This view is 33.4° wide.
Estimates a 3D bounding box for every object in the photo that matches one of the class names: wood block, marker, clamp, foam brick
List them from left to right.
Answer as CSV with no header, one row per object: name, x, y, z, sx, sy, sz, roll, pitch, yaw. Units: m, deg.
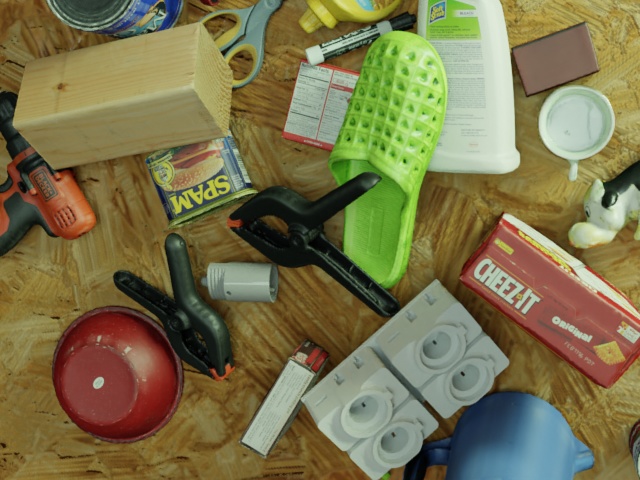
wood block,-0.205,-0.150,1.125,0.206,0.090,0.091,-8,58,17
clamp,-0.159,0.082,1.182,0.120,0.039,0.171,-19,100,44
clamp,-0.007,0.001,1.117,0.210,0.036,0.164,5,121,38
marker,0.043,-0.211,1.114,0.121,0.020,0.020,-21,91,-1
foam brick,0.237,-0.180,1.073,0.078,0.053,0.051,-19,91,14

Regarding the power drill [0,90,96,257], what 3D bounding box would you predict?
power drill,-0.369,-0.051,1.210,0.188,0.057,0.184,-31,88,13

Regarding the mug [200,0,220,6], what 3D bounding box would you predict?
mug,-0.101,-0.302,1.117,0.093,0.081,0.117,25,100,8

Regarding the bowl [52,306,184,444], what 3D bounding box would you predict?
bowl,-0.239,0.158,1.204,0.162,0.055,0.162,1,95,12

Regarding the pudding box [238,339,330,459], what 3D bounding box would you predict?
pudding box,-0.037,0.168,1.144,0.039,0.090,0.113,30,101,6

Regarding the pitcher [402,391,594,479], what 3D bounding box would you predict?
pitcher,0.167,0.248,1.031,0.145,0.242,0.149,44,108,3

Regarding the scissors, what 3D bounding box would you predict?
scissors,-0.049,-0.234,1.146,0.202,0.016,0.096,-23,92,13

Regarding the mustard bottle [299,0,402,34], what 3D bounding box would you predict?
mustard bottle,0.055,-0.282,1.097,0.192,0.058,0.096,-40,101,13

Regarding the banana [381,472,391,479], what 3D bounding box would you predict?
banana,0.068,0.160,1.152,0.069,0.037,0.198,14,101,-14

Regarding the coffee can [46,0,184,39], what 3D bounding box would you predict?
coffee can,-0.212,-0.263,1.114,0.103,0.140,0.103,1,96,11

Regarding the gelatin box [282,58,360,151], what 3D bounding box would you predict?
gelatin box,0.006,-0.142,1.137,0.073,0.030,0.089,16,98,11

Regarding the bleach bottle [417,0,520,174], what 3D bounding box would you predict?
bleach bottle,0.148,-0.195,1.061,0.103,0.068,0.251,4,106,21

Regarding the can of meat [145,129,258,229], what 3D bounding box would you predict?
can of meat,-0.131,-0.070,1.159,0.102,0.057,0.084,-22,88,12

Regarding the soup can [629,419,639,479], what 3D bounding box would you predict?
soup can,0.345,0.214,1.061,0.068,0.102,0.068,1,93,13

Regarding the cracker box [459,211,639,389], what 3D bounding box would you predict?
cracker box,0.219,0.050,1.015,0.164,0.213,0.072,36,101,6
